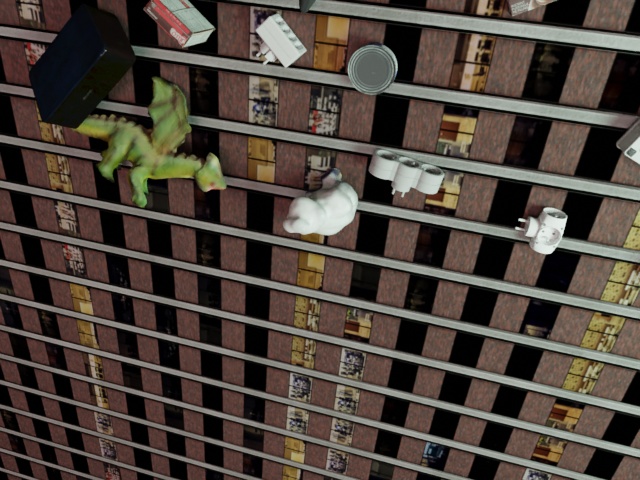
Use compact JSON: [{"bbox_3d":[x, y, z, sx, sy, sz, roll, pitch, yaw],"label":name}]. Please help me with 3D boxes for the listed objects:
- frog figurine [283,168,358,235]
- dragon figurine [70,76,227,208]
[{"bbox_3d":[0.003,-0.050,1.002,0.136,0.163,0.121,-23,112,26],"label":"frog figurine"},{"bbox_3d":[-0.365,-0.226,1.066,0.411,0.123,0.241,43,103,2],"label":"dragon figurine"}]
